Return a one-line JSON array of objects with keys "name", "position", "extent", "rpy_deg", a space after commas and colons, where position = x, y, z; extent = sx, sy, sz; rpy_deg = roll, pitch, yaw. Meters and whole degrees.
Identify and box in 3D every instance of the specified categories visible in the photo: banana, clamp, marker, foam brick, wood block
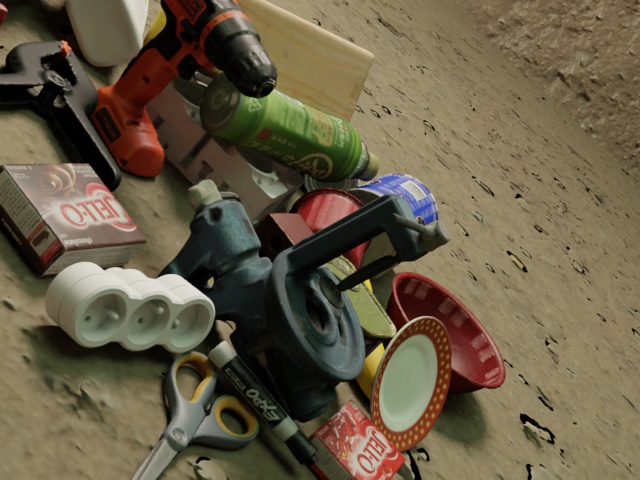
[{"name": "banana", "position": [0.046, 0.098, 1.067], "extent": [0.069, 0.037, 0.198], "rpy_deg": [56, 15, -48]}, {"name": "clamp", "position": [-0.259, -0.137, 0.981], "extent": [0.164, 0.036, 0.210], "rpy_deg": [29, 24, -29]}, {"name": "marker", "position": [-0.044, 0.132, 0.854], "extent": [0.121, 0.020, 0.020], "rpy_deg": [49, 24, 6]}, {"name": "foam brick", "position": [-0.043, 0.019, 1.011], "extent": [0.053, 0.078, 0.051], "rpy_deg": [53, 23, 21]}, {"name": "wood block", "position": [-0.055, -0.199, 1.144], "extent": [0.205, 0.090, 0.091], "rpy_deg": [19, 3, -38]}]

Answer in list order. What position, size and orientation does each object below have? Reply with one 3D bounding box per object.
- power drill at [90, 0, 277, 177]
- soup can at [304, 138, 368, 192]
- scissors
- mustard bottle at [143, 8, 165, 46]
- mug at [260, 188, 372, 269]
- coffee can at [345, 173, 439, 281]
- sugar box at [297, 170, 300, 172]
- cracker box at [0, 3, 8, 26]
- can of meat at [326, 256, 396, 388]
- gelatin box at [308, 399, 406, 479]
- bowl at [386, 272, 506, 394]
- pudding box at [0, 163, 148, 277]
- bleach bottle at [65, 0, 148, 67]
[{"name": "power drill", "position": [-0.133, -0.151, 1.016], "extent": [0.057, 0.188, 0.184], "rpy_deg": [15, 34, -50]}, {"name": "soup can", "position": [0.020, -0.090, 1.312], "extent": [0.068, 0.069, 0.102], "rpy_deg": [40, 24, -8]}, {"name": "scissors", "position": [-0.090, 0.153, 0.782], "extent": [0.096, 0.016, 0.201], "rpy_deg": [37, 24, -16]}, {"name": "mustard bottle", "position": [-0.106, -0.204, 1.234], "extent": [0.191, 0.096, 0.058], "rpy_deg": [29, 20, -9]}, {"name": "mug", "position": [-0.007, 0.001, 1.098], "extent": [0.117, 0.093, 0.081], "rpy_deg": [20, 30, 0]}, {"name": "coffee can", "position": [0.068, -0.017, 1.220], "extent": [0.103, 0.103, 0.140], "rpy_deg": [46, 23, 7]}, {"name": "sugar box", "position": [-0.039, -0.134, 1.272], "extent": [0.093, 0.048, 0.176], "rpy_deg": [7, 27, 4]}, {"name": "cracker box", "position": [-0.362, -0.216, 0.832], "extent": [0.163, 0.072, 0.214], "rpy_deg": [19, 13, -44]}, {"name": "can of meat", "position": [0.007, 0.076, 0.986], "extent": [0.057, 0.084, 0.102], "rpy_deg": [9, 41, -53]}, {"name": "gelatin box", "position": [0.029, 0.182, 0.906], "extent": [0.073, 0.030, 0.089], "rpy_deg": [47, 24, 8]}, {"name": "bowl", "position": [0.123, 0.111, 1.148], "extent": [0.162, 0.055, 0.162], "rpy_deg": [35, 25, -19]}, {"name": "pudding box", "position": [-0.204, -0.018, 0.863], "extent": [0.090, 0.039, 0.113], "rpy_deg": [49, 23, 14]}, {"name": "bleach bottle", "position": [-0.231, -0.280, 1.227], "extent": [0.251, 0.068, 0.102], "rpy_deg": [-93, 168, -67]}]
